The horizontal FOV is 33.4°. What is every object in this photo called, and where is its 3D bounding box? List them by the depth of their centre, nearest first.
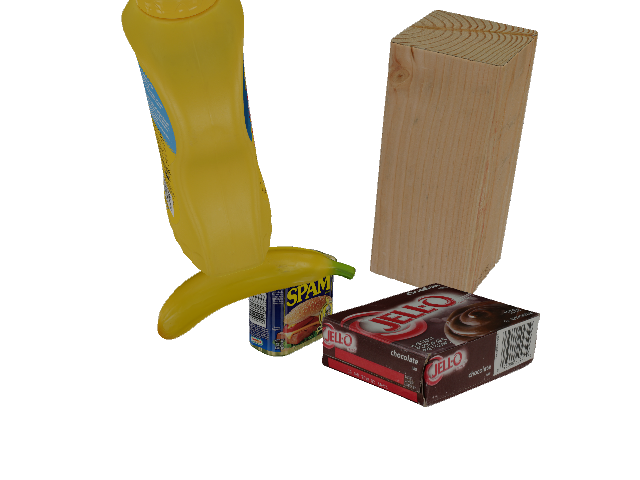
[{"bbox_3d":[-0.063,-0.075,0.545,0.058,0.096,0.191,-13,-40,-7],"label":"mustard bottle"},{"bbox_3d":[0.070,0.063,0.680,0.113,0.039,0.090,-11,20,-42],"label":"pudding box"},{"bbox_3d":[0.105,-0.068,0.862,0.091,0.206,0.090,18,34,23],"label":"wood block"},{"bbox_3d":[-0.072,0.043,0.911,0.198,0.037,0.069,-18,-48,23],"label":"banana"},{"bbox_3d":[-0.030,0.065,1.119,0.058,0.084,0.101,18,26,37],"label":"can of meat"}]
